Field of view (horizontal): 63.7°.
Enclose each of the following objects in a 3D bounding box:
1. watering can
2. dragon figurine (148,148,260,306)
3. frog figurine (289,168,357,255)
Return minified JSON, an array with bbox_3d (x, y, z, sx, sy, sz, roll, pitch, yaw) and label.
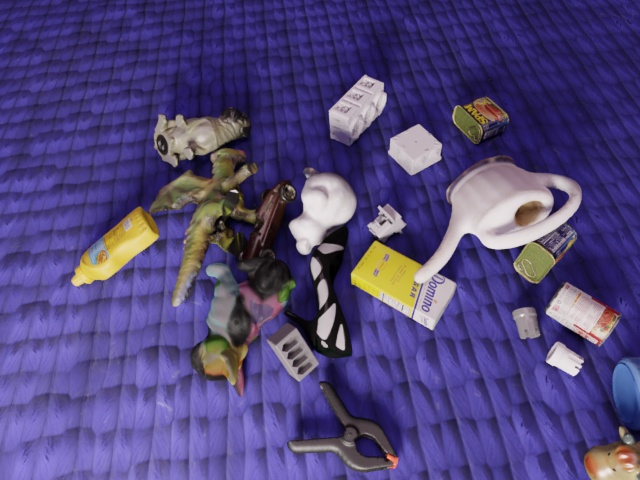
[{"bbox_3d":[0.309,-0.051,0.984,0.347,0.102,0.229,-24,34,2],"label":"watering can"},{"bbox_3d":[-0.257,-0.059,1.081,0.243,0.119,0.418,11,52,32],"label":"dragon figurine"},{"bbox_3d":[0.003,-0.051,1.014,0.123,0.134,0.163,5,52,18],"label":"frog figurine"}]
